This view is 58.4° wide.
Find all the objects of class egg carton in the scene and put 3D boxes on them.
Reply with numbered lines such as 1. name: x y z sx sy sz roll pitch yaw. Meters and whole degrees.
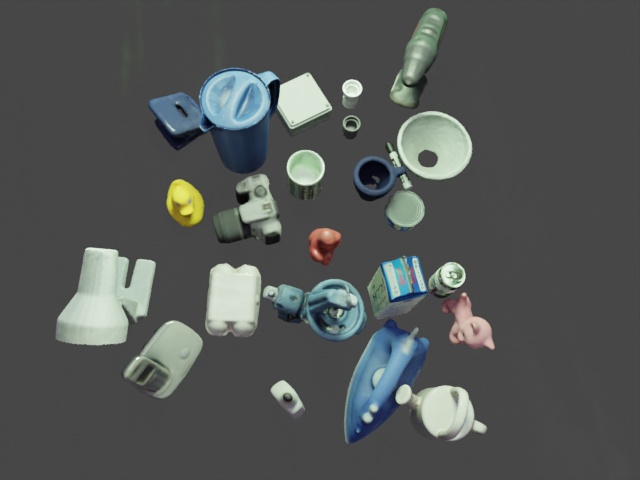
1. egg carton: -0.175 0.123 1.166 0.107 0.069 0.150 2 73 -3

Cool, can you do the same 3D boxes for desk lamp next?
1. desk lamp: -0.402 0.107 1.080 0.118 0.213 0.203 6 73 -2

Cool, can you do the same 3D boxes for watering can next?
1. watering can: 0.226 0.323 1.066 0.173 0.194 0.101 1 73 -3

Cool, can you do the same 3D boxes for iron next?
1. iron: 0.122 0.278 1.100 0.118 0.141 0.258 28 73 5

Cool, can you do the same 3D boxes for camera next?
1. camera: -0.159 -0.057 1.206 0.137 0.101 0.143 -16 75 -8

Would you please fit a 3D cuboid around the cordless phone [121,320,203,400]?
1. cordless phone: -0.298 0.217 1.068 0.094 0.185 0.148 29 73 6

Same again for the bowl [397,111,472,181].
1. bowl: 0.250 -0.200 1.290 0.167 0.075 0.167 1 73 -3

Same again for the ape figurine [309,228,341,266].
1. ape figurine: 0.011 0.004 1.203 0.078 0.092 0.076 -27 76 -11

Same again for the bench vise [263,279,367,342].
1. bench vise: -0.005 0.133 1.095 0.207 0.220 0.121 -2 73 -4

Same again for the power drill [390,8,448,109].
1. power drill: 0.216 -0.388 1.275 0.075 0.208 0.230 21 73 3

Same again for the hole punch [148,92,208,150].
1. hole punch: -0.312 -0.274 1.267 0.101 0.091 0.108 -37 78 -13

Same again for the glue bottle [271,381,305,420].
1. glue bottle: -0.059 0.297 1.066 0.037 0.173 0.078 -39 79 -14

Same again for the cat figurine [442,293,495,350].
1. cat figurine: 0.303 0.168 1.158 0.067 0.118 0.128 -12 74 -7

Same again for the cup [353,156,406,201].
1. cup: 0.125 -0.127 1.249 0.118 0.095 0.091 -15 74 -8

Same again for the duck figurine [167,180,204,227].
1. duck figurine: -0.290 -0.087 1.214 0.077 0.086 0.104 -20 75 -9
